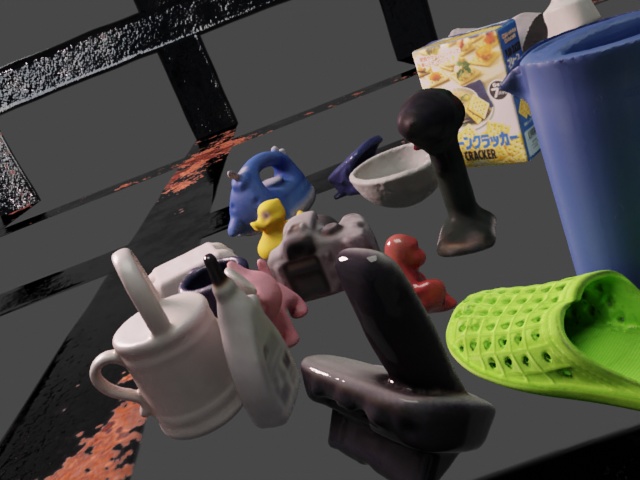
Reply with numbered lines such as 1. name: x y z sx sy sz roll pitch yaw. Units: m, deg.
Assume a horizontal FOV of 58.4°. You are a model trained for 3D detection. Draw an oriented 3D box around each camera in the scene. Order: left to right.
1. camera: 0.007 0.003 0.775 0.143 0.101 0.137 -16 21 14

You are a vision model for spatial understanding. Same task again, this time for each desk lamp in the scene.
1. desk lamp: 0.316 -0.282 1.019 0.202 0.214 0.118 3 32 48

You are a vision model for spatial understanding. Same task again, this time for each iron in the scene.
1. iron: -0.091 -0.108 1.090 0.118 0.142 0.259 -10 23 28

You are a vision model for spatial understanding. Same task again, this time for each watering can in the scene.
1. watering can: -0.147 0.090 0.577 0.173 0.194 0.100 -36 25 -32

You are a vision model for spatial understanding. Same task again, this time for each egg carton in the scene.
1. egg carton: -0.191 0.062 0.869 0.150 0.069 0.107 -28 21 -16

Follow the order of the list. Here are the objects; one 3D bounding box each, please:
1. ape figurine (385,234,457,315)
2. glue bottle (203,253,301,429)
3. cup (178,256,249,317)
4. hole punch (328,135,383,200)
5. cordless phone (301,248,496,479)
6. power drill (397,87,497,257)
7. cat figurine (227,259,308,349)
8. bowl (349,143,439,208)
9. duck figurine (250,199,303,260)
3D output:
1. ape figurine: 0.097 0.036 0.616 0.076 0.092 0.078 -18 21 11
2. glue bottle: -0.068 0.087 0.535 0.037 0.173 0.078 -14 22 19
3. cup: -0.125 0.080 0.722 0.092 0.095 0.117 -34 24 -29
4. hole punch: 0.069 -0.138 1.078 0.100 0.091 0.109 -4 27 40
5. cordless phone: 0.039 0.080 0.431 0.147 0.185 0.094 3 32 48
6. power drill: 0.156 -0.091 0.707 0.075 0.209 0.230 -13 22 22
7. cat figurine: -0.068 0.067 0.665 0.067 0.118 0.128 -17 21 12
8. bowl: 0.137 -0.098 0.936 0.167 0.075 0.167 -19 21 8
9. duck figurine: -0.067 -0.028 0.946 0.105 0.086 0.077 -31 22 -23
